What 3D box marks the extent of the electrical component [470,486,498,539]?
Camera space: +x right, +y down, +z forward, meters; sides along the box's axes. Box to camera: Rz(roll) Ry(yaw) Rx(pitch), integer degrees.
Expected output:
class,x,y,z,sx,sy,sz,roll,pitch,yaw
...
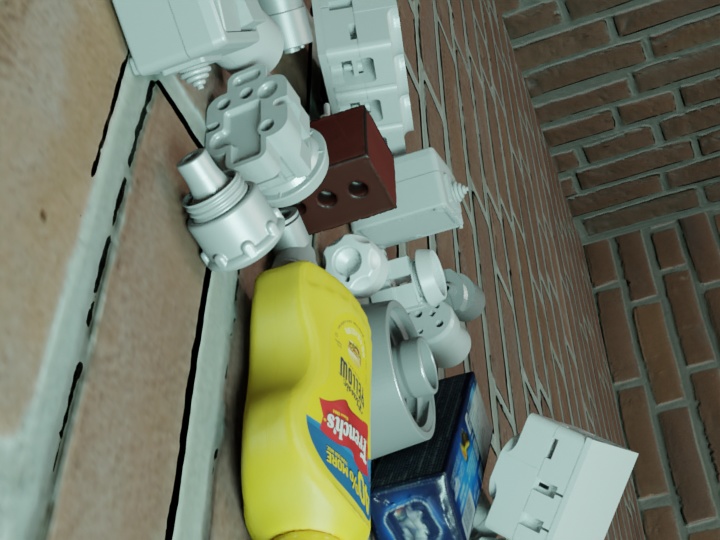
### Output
class,x,y,z,sx,sy,sz,roll,pitch,yaw
electrical component,0.075,0.187,0.836,0.055,0.055,0.047,-69,136,-66

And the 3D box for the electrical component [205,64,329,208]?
class,x,y,z,sx,sy,sz,roll,pitch,yaw
electrical component,-0.054,-0.074,0.638,0.057,0.058,0.078,53,26,-47

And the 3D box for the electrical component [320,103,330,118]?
class,x,y,z,sx,sy,sz,roll,pitch,yaw
electrical component,-0.019,-0.089,0.791,0.065,0.047,0.076,55,24,-50

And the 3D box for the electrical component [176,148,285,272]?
class,x,y,z,sx,sy,sz,roll,pitch,yaw
electrical component,-0.072,-0.033,0.560,0.062,0.048,0.048,59,20,-25

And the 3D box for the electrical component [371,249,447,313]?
class,x,y,z,sx,sy,sz,roll,pitch,yaw
electrical component,0.038,0.011,0.879,0.048,0.055,0.066,22,54,-71

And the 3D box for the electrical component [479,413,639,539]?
class,x,y,z,sx,sy,sz,roll,pitch,yaw
electrical component,0.130,0.206,0.803,0.105,0.060,0.186,24,88,-56

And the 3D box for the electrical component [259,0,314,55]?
class,x,y,z,sx,sy,sz,roll,pitch,yaw
electrical component,-0.057,-0.188,0.772,0.044,0.044,0.065,-61,138,-69

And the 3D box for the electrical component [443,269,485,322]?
class,x,y,z,sx,sy,sz,roll,pitch,yaw
electrical component,0.098,0.026,1.099,0.081,0.043,0.043,31,45,-68

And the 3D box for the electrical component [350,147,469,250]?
class,x,y,z,sx,sy,sz,roll,pitch,yaw
electrical component,0.041,-0.062,0.882,0.062,0.096,0.061,37,40,-66

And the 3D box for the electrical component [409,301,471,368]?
class,x,y,z,sx,sy,sz,roll,pitch,yaw
electrical component,0.071,0.057,0.969,0.055,0.045,0.045,54,25,-50

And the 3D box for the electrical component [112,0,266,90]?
class,x,y,z,sx,sy,sz,roll,pitch,yaw
electrical component,-0.091,-0.144,0.567,0.061,0.061,0.096,-47,120,-72

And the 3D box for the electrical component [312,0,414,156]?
class,x,y,z,sx,sy,sz,roll,pitch,yaw
electrical component,0.004,-0.162,0.854,0.150,0.062,0.089,76,6,-61

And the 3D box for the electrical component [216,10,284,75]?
class,x,y,z,sx,sy,sz,roll,pitch,yaw
electrical component,-0.081,-0.146,0.640,0.081,0.043,0.043,26,50,-70

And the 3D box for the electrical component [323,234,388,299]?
class,x,y,z,sx,sy,sz,roll,pitch,yaw
electrical component,0.000,0.000,0.778,0.062,0.043,0.043,35,42,-69

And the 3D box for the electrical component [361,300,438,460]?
class,x,y,z,sx,sy,sz,roll,pitch,yaw
electrical component,0.019,0.072,0.740,0.108,0.060,0.108,-16,90,-75
